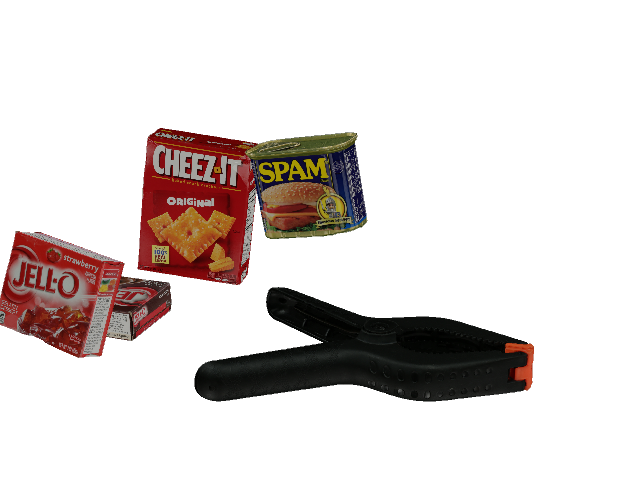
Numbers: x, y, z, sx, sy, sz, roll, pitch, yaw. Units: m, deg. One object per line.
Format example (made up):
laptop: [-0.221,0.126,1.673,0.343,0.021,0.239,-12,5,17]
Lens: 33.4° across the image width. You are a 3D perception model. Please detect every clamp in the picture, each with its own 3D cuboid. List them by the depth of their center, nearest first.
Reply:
clamp: [0.035,0.070,0.718,0.210,0.036,0.164,2,18,7]

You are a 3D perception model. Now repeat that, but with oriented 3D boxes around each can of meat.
can of meat: [-0.011,-0.050,0.985,0.102,0.084,0.057,-3,17,24]

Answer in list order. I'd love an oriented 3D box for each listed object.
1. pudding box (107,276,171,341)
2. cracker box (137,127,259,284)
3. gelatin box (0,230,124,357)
pudding box: [-0.231,0.070,1.155,0.114,0.039,0.090,4,18,19]
cracker box: [-0.185,-0.049,1.620,0.164,0.214,0.072,10,19,6]
gelatin box: [-0.195,0.039,0.793,0.089,0.073,0.030,18,6,26]
